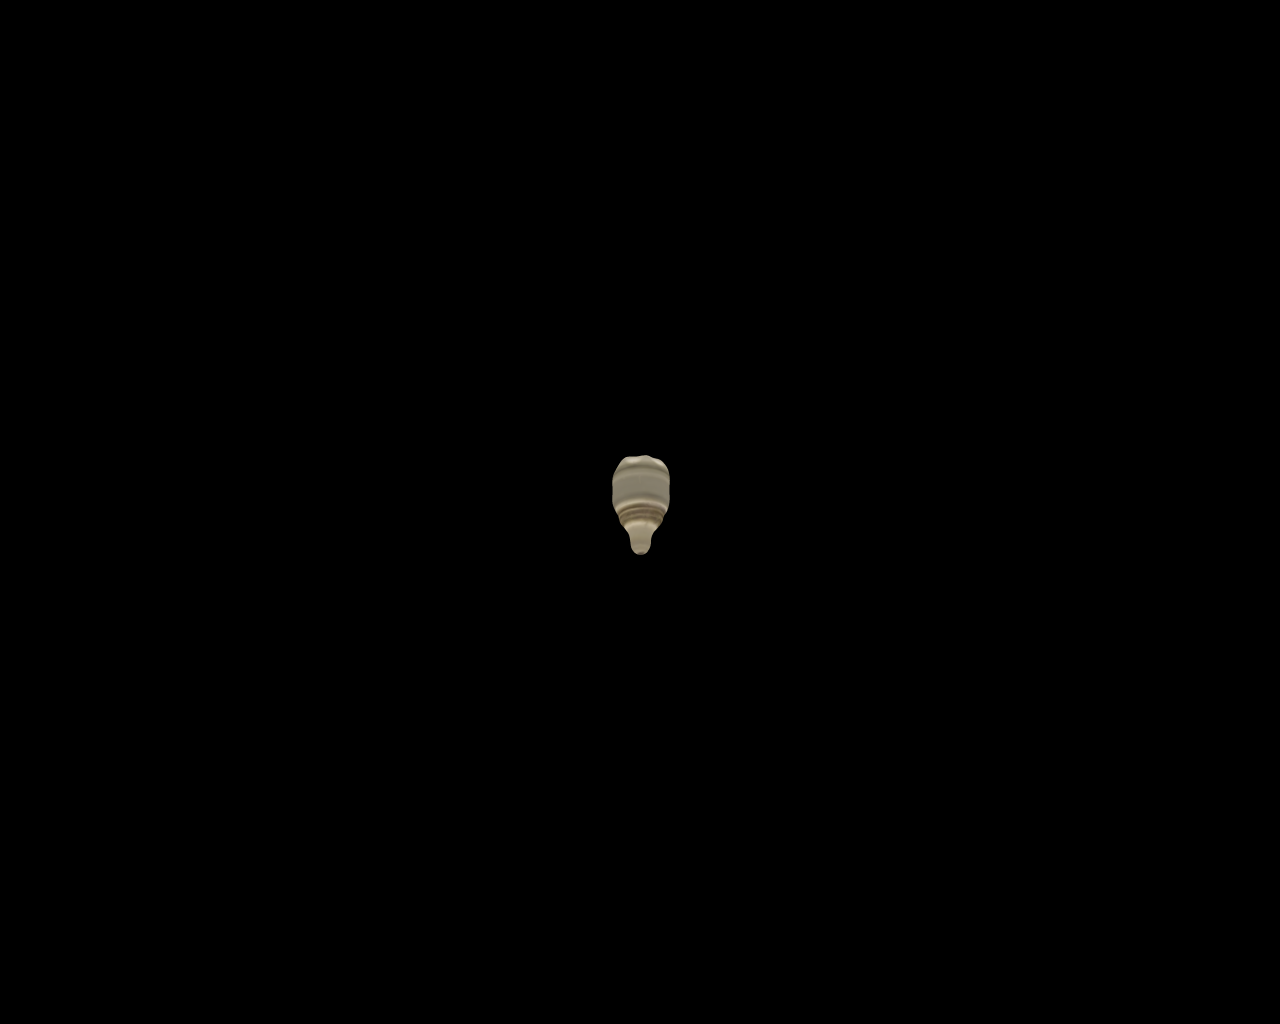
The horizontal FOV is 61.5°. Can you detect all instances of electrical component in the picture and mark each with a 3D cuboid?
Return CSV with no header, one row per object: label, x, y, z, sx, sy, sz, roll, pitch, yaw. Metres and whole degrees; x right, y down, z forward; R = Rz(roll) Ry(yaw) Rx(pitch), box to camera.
electrical component,0.001,-0.003,0.650,0.035,0.061,0.035,0,-25,0
